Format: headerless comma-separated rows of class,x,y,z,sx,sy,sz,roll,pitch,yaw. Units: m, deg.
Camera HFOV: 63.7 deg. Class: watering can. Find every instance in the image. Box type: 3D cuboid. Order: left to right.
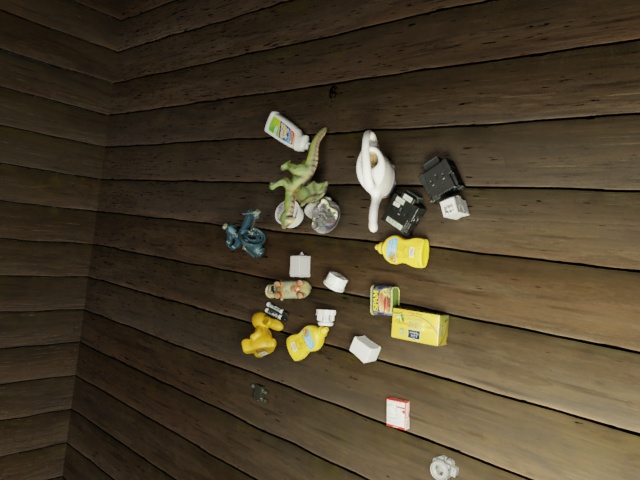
watering can,0.184,-0.187,1.711,0.104,0.223,0.351,-7,80,22

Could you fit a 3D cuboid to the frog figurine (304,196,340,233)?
frog figurine,0.006,-0.098,1.944,0.160,0.123,0.137,-150,62,-75

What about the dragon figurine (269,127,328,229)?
dragon figurine,-0.044,-0.225,1.947,0.408,0.121,0.246,-54,48,7
